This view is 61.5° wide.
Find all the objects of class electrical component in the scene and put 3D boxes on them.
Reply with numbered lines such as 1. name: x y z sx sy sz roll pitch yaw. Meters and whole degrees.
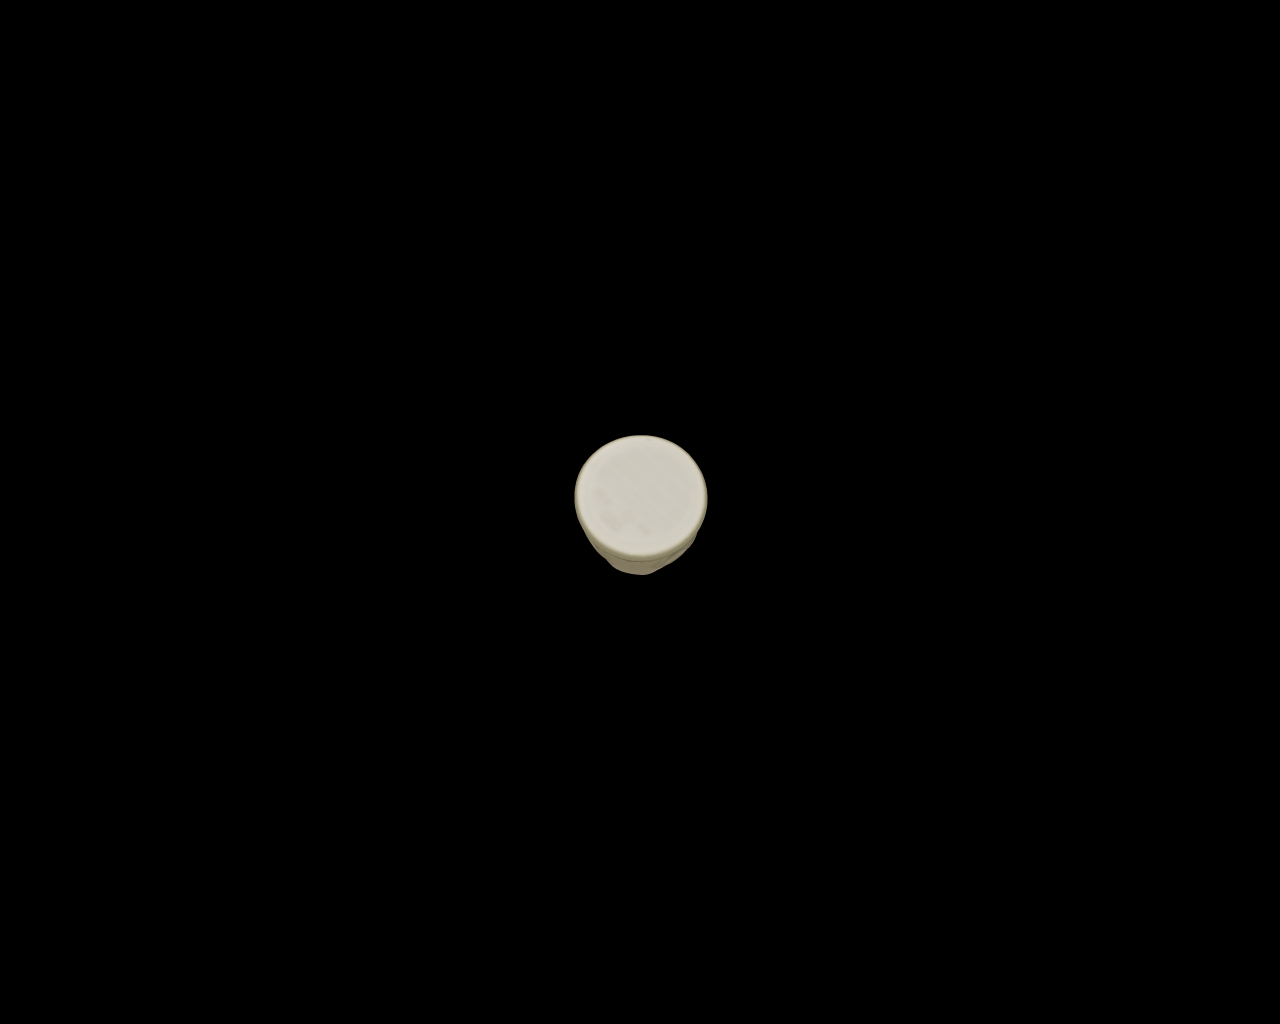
1. electrical component: 0.001 -0.003 0.650 0.080 0.080 0.051 0 -19 0
